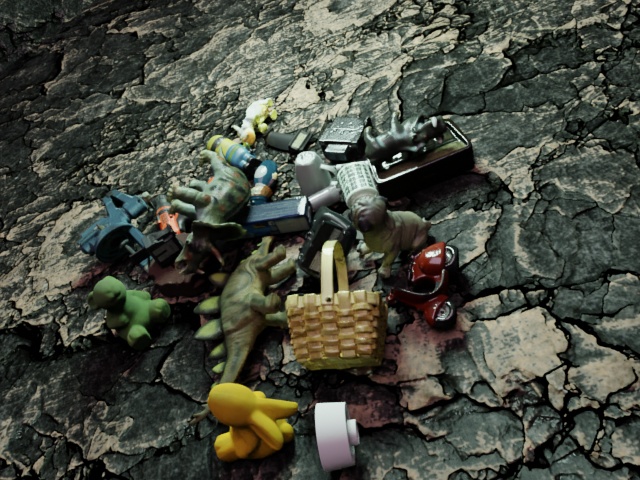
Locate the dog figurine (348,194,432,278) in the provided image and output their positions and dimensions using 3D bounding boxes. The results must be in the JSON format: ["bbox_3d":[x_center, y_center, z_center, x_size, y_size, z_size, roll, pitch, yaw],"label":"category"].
[{"bbox_3d":[0.148,-0.036,1.073,0.172,0.190,0.121,-40,57,-18],"label":"dog figurine"}]

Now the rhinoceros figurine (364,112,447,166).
[{"bbox_3d":[0.190,-0.232,1.215,0.190,0.073,0.112,-22,44,5],"label":"rhinoceros figurine"}]

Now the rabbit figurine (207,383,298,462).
[{"bbox_3d":[-0.123,0.306,0.911,0.163,0.173,0.122,4,49,30],"label":"rabbit figurine"}]

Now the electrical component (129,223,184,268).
[{"bbox_3d":[-0.380,0.022,1.247,0.119,0.074,0.048,-33,43,-13],"label":"electrical component"}]

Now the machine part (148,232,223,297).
[{"bbox_3d":[-0.322,0.055,1.283,0.179,0.056,0.179,-12,47,13],"label":"machine part"}]

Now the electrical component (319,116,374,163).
[{"bbox_3d":[0.066,-0.261,1.398,0.115,0.058,0.134,5,53,28],"label":"electrical component"}]

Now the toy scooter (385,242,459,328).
[{"bbox_3d":[0.199,0.083,1.041,0.135,0.075,0.184,0,56,20],"label":"toy scooter"}]

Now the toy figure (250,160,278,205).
[{"bbox_3d":[-0.149,-0.136,1.380,0.064,0.058,0.154,-35,33,48],"label":"toy figure"}]

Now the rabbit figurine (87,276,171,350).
[{"bbox_3d":[-0.435,0.134,1.181,0.159,0.170,0.121,24,63,35],"label":"rabbit figurine"}]

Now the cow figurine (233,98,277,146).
[{"bbox_3d":[-0.202,-0.340,1.564,0.098,0.068,0.167,6,50,32],"label":"cow figurine"}]

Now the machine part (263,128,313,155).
[{"bbox_3d":[-0.091,-0.276,1.488,0.139,0.039,0.084,12,65,27],"label":"machine part"}]

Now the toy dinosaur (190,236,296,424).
[{"bbox_3d":[-0.156,0.151,1.109,0.199,0.104,0.472,-15,38,19],"label":"toy dinosaur"}]

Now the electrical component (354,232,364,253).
[{"bbox_3d":[0.086,-0.012,1.201,0.063,0.021,0.094,4,54,25],"label":"electrical component"}]

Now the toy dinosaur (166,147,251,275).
[{"bbox_3d":[-0.231,-0.099,1.257,0.192,0.131,0.405,25,44,-2],"label":"toy dinosaur"}]

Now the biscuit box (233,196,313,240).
[{"bbox_3d":[-0.121,-0.051,1.290,0.203,0.059,0.063,-7,51,16],"label":"biscuit box"}]

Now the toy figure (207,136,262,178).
[{"bbox_3d":[-0.236,-0.233,1.472,0.082,0.089,0.180,-40,46,-22],"label":"toy figure"}]

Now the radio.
[{"bbox_3d":[0.231,-0.190,1.260,0.230,0.073,0.131,-21,47,3],"label":"radio"}]

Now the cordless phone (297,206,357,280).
[{"bbox_3d":[-0.002,-0.003,1.196,0.146,0.088,0.184,-62,21,10],"label":"cordless phone"}]

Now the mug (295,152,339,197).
[{"bbox_3d":[-0.011,-0.161,1.309,0.110,0.107,0.081,7,56,29],"label":"mug"}]

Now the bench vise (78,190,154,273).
[{"bbox_3d":[-0.483,-0.011,1.368,0.241,0.128,0.224,41,63,20],"label":"bench vise"}]
